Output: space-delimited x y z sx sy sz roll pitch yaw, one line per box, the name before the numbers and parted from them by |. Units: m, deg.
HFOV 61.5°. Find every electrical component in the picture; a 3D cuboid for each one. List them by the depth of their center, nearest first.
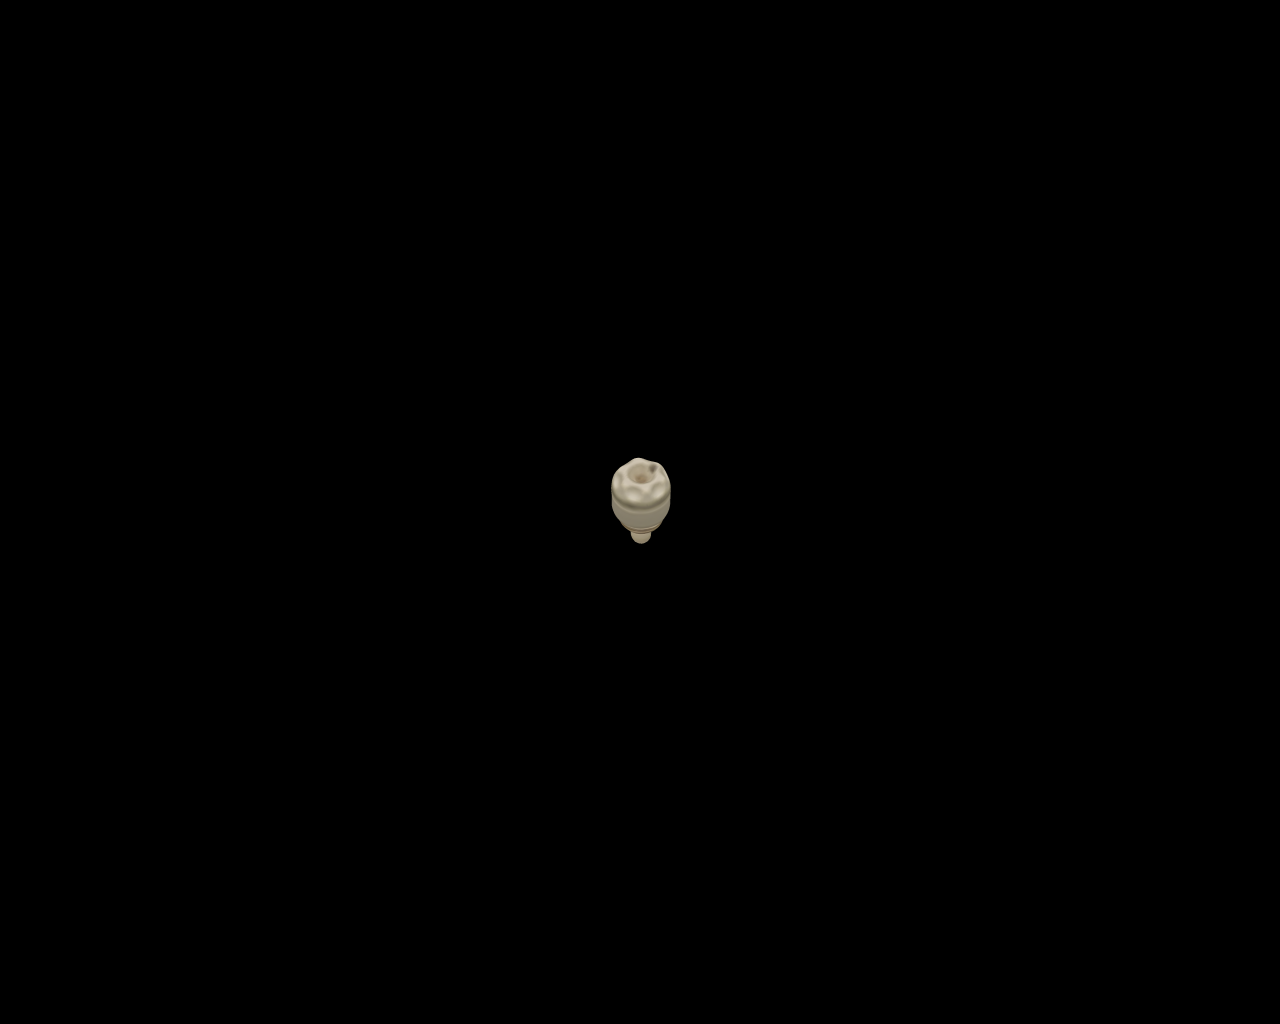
electrical component | 0.001 -0.003 0.650 0.035 0.035 0.061 0 -42 0
